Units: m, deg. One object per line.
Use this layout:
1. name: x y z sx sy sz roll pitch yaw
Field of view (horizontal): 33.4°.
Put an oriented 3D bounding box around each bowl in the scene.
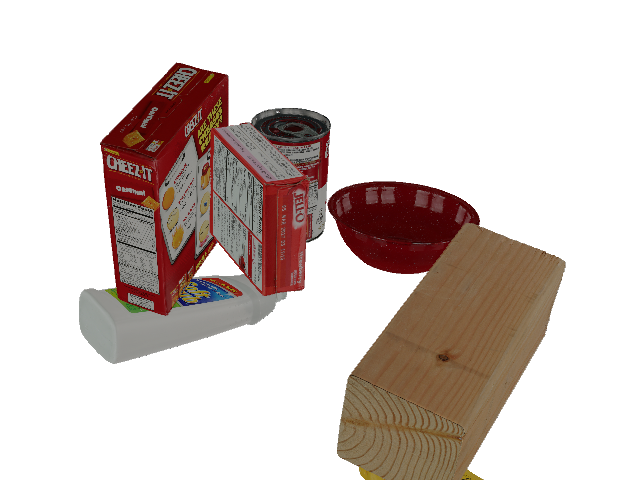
1. bowl: 0.085 -0.009 1.138 0.162 0.055 0.162 4 25 -2

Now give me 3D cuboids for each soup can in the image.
1. soup can: -0.027 -0.055 0.927 0.068 0.102 0.068 2 29 -1

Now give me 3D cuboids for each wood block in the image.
1. wood block: 0.103 0.086 0.814 0.091 0.090 0.205 23 42 20

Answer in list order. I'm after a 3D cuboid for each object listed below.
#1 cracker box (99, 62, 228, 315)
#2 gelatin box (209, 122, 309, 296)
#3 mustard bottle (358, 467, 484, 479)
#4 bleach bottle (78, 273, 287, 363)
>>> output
1. cracker box: -0.160 -0.054 1.133 0.072 0.214 0.164 16 43 14
2. gelatin box: -0.037 -0.020 0.633 0.030 0.073 0.089 -11 31 -25
3. mustard bottle: 0.098 0.230 0.970 0.096 0.058 0.192 -14 24 -36
4. bleach bottle: -0.156 0.079 1.289 0.250 0.068 0.103 -12 30 -34
